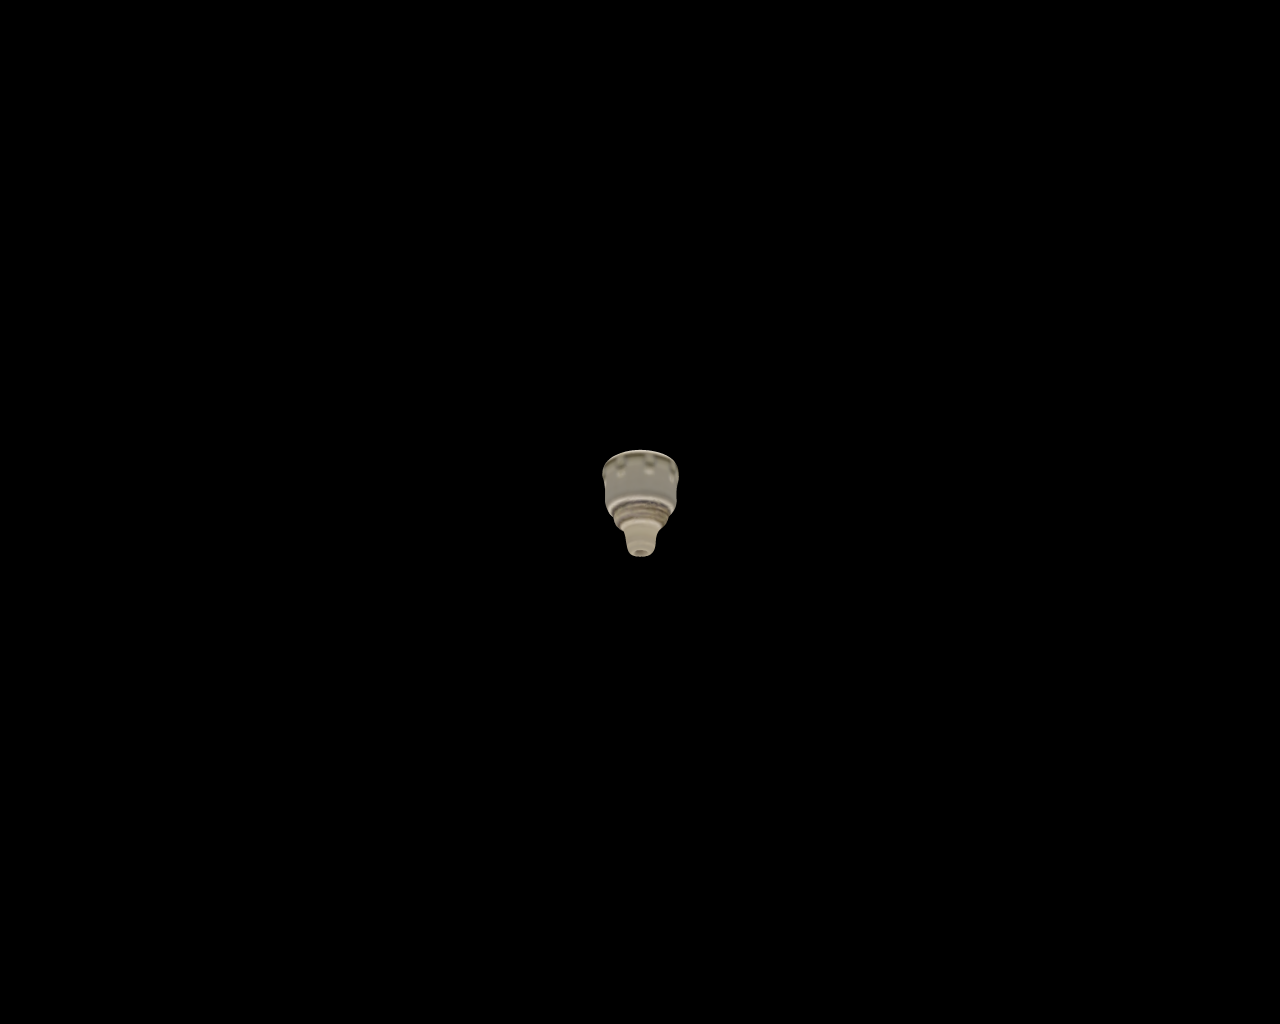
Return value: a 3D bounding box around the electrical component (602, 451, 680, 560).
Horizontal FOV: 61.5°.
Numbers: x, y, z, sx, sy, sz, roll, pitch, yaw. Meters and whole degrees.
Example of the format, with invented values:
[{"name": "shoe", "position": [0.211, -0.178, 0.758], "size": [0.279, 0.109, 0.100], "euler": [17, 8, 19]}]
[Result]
[{"name": "electrical component", "position": [0.001, -0.003, 0.650], "size": [0.048, 0.062, 0.048], "euler": [0, -23, 0]}]
